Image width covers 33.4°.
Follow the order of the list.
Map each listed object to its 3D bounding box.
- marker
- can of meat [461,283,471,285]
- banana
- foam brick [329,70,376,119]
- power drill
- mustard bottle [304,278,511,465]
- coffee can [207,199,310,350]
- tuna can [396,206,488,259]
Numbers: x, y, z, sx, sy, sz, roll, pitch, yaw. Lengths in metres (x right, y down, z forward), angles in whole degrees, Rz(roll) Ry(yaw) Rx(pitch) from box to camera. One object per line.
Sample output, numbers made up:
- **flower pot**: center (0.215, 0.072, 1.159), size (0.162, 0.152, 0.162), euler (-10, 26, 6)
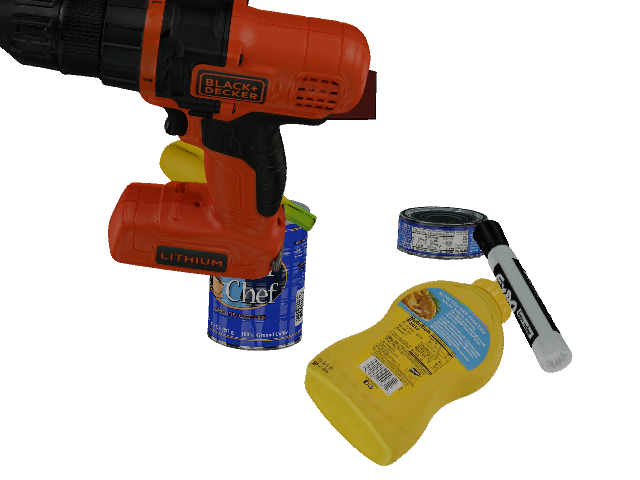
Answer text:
- **marker**: center (0.118, 0.029, 0.640), size (0.020, 0.020, 0.121), euler (0, 40, -17)
- **can of meat**: center (0.149, 0.106, 1.306), size (0.102, 0.084, 0.057), euler (-7, 30, -23)
- **banana**: center (-0.082, -0.045, 0.792), size (0.069, 0.037, 0.198), euler (42, -8, -36)
- **foam brick**: center (0.014, -0.153, 1.113), size (0.078, 0.051, 0.053), euler (-3, 13, -19)
- **power drill**: center (-0.078, -0.056, 0.577), size (0.184, 0.057, 0.188), euler (8, -35, -5)
- **mustard bottle**: center (0.086, 0.085, 0.837), size (0.191, 0.096, 0.058), euler (-34, -27, -27)
- **coffee can**: center (-0.066, 0.032, 1.120), size (0.103, 0.140, 0.103), euler (3, 15, -1)
- **tuna can**: center (0.115, -0.008, 1.005), size (0.086, 0.034, 0.086), euler (2, 13, -1)
